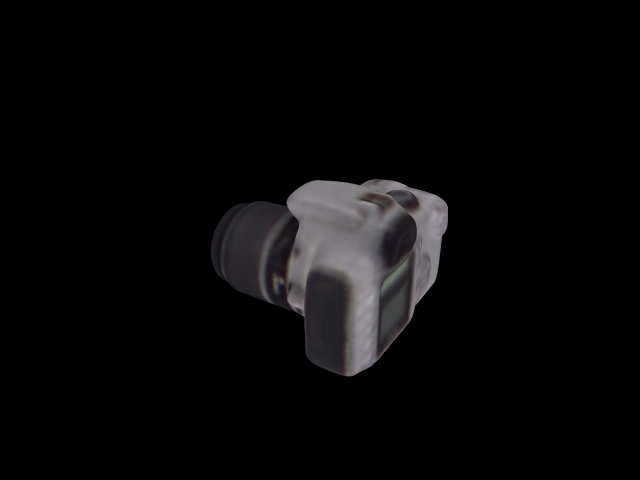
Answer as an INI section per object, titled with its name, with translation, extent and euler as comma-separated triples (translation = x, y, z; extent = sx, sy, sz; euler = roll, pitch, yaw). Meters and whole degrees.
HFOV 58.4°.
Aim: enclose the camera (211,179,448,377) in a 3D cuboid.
[camera]
translation = 0.004, 0.001, 0.400
extent = 0.136, 0.101, 0.143
euler = 16, 32, 27
